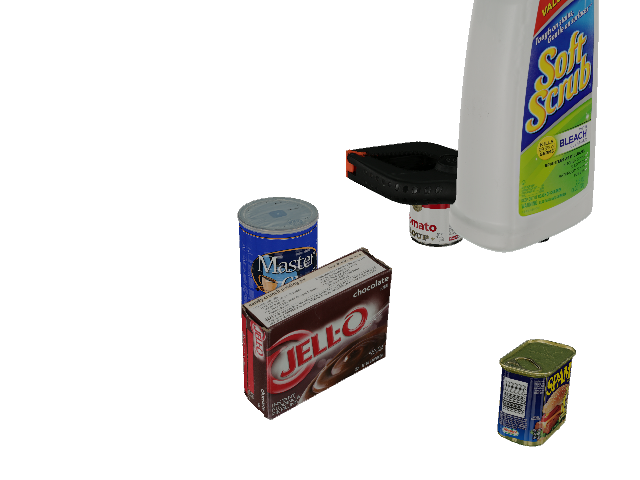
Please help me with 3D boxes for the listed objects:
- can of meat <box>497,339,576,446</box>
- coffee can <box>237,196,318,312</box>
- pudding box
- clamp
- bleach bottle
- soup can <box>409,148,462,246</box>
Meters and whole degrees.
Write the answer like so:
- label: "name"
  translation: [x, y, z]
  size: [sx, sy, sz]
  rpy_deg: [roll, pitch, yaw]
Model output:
- label: "can of meat"
  translation: [0.228, 0.161, 1.135]
  size: [0.058, 0.084, 0.101]
  rpy_deg: [12, 17, 31]
- label: "coffee can"
  translation: [-0.054, 0.027, 1.380]
  size: [0.103, 0.140, 0.103]
  rpy_deg: [0, 26, 0]
- label: "pudding box"
  translation: [-0.003, 0.066, 0.772]
  size: [0.113, 0.090, 0.039]
  rpy_deg: [-27, 48, -30]
- label: "clamp"
  translation: [0.129, -0.063, 0.992]
  size: [0.210, 0.036, 0.164]
  rpy_deg: [12, 33, 21]
- label: "bleach bottle"
  translation: [0.133, -0.124, 0.687]
  size: [0.102, 0.251, 0.068]
  rpy_deg: [-21, 32, -28]
- label: "soup can"
  translation: [0.139, -0.052, 1.270]
  size: [0.068, 0.102, 0.068]
  rpy_deg: [-1, 26, 1]
